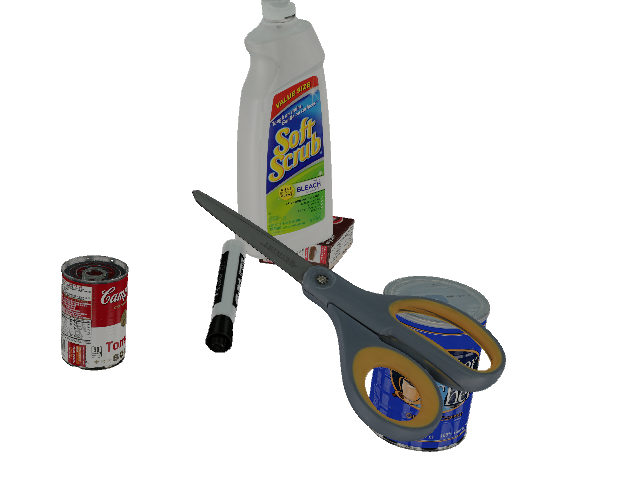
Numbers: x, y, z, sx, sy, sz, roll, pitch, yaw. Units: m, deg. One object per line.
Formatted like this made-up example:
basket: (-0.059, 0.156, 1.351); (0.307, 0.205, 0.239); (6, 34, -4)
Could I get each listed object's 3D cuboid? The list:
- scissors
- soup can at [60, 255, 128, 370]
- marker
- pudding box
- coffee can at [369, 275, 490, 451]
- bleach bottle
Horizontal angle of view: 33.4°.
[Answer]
scissors: (-0.001, 0.041, 0.572); (0.202, 0.096, 0.016); (23, -39, 11)
soup can: (-0.235, 0.075, 1.108); (0.068, 0.102, 0.068); (5, 20, -2)
marker: (-0.069, 0.040, 0.790); (0.020, 0.020, 0.121); (0, 35, 2)
pudding box: (-0.016, -0.001, 1.271); (0.090, 0.039, 0.113); (8, 22, 14)
coffee can: (0.103, 0.119, 1.043); (0.103, 0.140, 0.103); (6, 22, -3)
bleach bottle: (-0.041, -0.112, 1.036); (0.102, 0.251, 0.068); (-16, 31, -22)
